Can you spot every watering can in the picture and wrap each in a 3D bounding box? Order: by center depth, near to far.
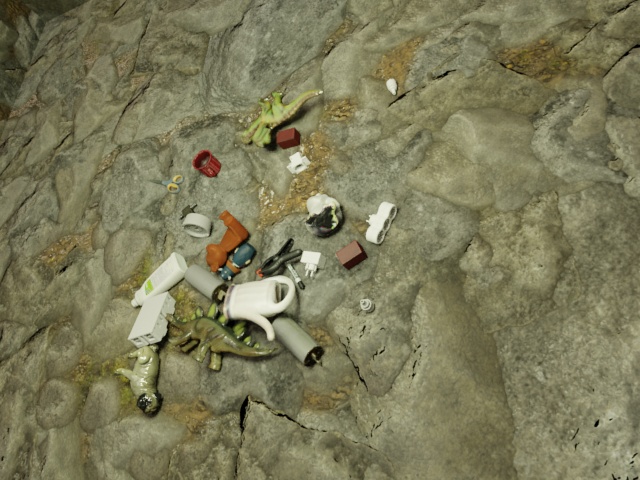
[{"bbox_3d":[-0.196,0.205,1.586,0.224,0.102,0.354,-8,23,11],"label":"watering can"}]

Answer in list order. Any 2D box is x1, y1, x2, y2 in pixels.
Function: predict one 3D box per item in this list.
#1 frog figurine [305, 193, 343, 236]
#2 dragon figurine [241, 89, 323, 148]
[{"bbox_3d":[0.005,-0.088,1.742,0.137,0.122,0.161,-52,17,7],"label":"frog figurine"},{"bbox_3d":[-0.169,-0.450,1.977,0.409,0.121,0.247,-3,60,47],"label":"dragon figurine"}]
